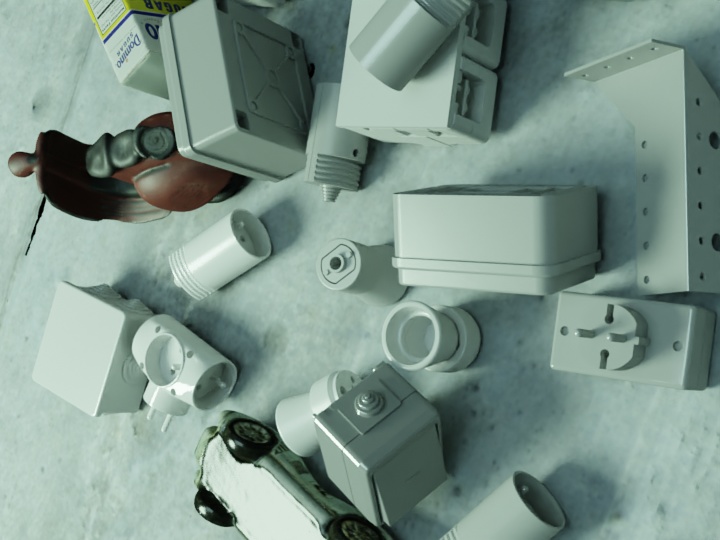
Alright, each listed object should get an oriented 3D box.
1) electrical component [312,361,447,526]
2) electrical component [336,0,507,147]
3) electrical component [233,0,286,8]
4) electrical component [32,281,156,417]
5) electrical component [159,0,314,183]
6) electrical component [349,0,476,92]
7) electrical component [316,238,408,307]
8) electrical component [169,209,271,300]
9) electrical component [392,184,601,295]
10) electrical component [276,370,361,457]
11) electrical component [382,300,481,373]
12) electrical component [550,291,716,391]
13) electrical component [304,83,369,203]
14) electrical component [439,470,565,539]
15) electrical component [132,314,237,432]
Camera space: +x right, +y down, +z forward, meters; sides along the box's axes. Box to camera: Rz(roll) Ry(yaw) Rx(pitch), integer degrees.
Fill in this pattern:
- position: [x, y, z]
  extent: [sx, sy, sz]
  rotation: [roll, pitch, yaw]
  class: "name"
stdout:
- position: [0.015, 0.110, 0.679]
  extent: [0.062, 0.096, 0.061]
  rotation: [-36, 56, -19]
  class: "electrical component"
- position: [0.046, -0.163, 0.720]
  extent: [0.089, 0.062, 0.150]
  rotation: [6, 88, 36]
  class: "electrical component"
- position: [-0.098, -0.242, 0.838]
  extent: [0.096, 0.061, 0.061]
  rotation: [18, 94, 44]
  class: "electrical component"
- position: [-0.214, 0.065, 0.884]
  extent: [0.100, 0.048, 0.099]
  rotation: [21, 97, 36]
  class: "electrical component"
- position: [-0.084, -0.129, 0.781]
  extent: [0.056, 0.109, 0.108]
  rotation: [-20, 73, 29]
  class: "electrical component"
- position: [0.035, -0.154, 0.660]
  extent: [0.081, 0.043, 0.043]
  rotation: [-48, 60, 21]
  class: "electrical component"
- position: [0.000, 0.000, 0.728]
  extent: [0.044, 0.065, 0.044]
  rotation: [-5, 80, 29]
  class: "electrical component"
- position: [-0.112, -0.009, 0.824]
  extent: [0.081, 0.043, 0.043]
  rotation: [-31, 67, 29]
  class: "electrical component"
- position: [0.083, -0.021, 0.662]
  extent: [0.113, 0.078, 0.057]
  rotation: [4, 101, 36]
  class: "electrical component"
- position: [-0.024, 0.099, 0.747]
  extent: [0.055, 0.045, 0.045]
  rotation: [-31, 67, 28]
  class: "electrical component"
- position: [0.047, 0.044, 0.697]
  extent: [0.045, 0.055, 0.045]
  rotation: [-5, 81, 35]
  class: "electrical component"
- position: [0.148, 0.039, 0.613]
  extent: [0.083, 0.076, 0.047]
  rotation: [6, 88, 36]
  class: "electrical component"
- position: [-0.016, -0.088, 0.766]
  extent: [0.043, 0.043, 0.081]
  rotation: [8, 89, 36]
  class: "electrical component"
- position: [0.082, 0.166, 0.663]
  extent: [0.081, 0.043, 0.043]
  rotation: [-47, 60, 21]
  class: "electrical component"
- position: [-0.144, 0.087, 0.834]
  extent: [0.077, 0.044, 0.079]
  rotation: [32, 102, 34]
  class: "electrical component"
